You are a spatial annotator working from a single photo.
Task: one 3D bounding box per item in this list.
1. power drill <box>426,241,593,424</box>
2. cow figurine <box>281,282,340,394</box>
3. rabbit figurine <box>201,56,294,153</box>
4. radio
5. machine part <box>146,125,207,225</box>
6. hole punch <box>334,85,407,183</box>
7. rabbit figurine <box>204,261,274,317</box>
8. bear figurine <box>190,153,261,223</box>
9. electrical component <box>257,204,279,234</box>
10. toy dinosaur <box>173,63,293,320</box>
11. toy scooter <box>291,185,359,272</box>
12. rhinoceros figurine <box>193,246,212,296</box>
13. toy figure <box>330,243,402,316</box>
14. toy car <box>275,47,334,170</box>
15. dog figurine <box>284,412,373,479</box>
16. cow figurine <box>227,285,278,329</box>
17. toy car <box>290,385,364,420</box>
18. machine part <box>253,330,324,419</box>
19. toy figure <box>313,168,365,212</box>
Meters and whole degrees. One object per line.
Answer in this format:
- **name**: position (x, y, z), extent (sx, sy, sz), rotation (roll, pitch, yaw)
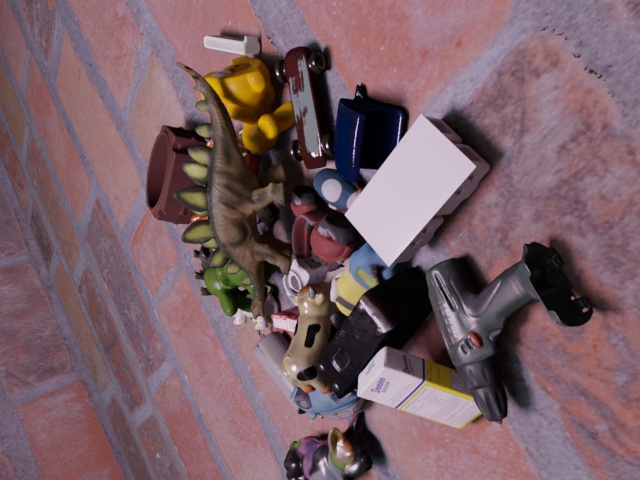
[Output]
- **power drill**: position (0.245, 0.111, 0.707), extent (0.207, 0.086, 0.232), rotation (-49, 60, 54)
- **cow figurine**: position (-0.014, 0.165, 0.972), extent (0.086, 0.195, 0.127), rotation (-6, 145, 45)
- **rabbit figurine**: position (-0.114, -0.238, 0.991), extent (0.163, 0.122, 0.173), rotation (17, 134, 33)
- **radio**: position (0.087, 0.154, 0.867), extent (0.073, 0.131, 0.229), rotation (48, 136, 24)
- **machine part**: position (-0.331, -0.150, 1.222), extent (0.202, 0.087, 0.200), rotation (38, 115, 54)
- **hole punch**: position (0.058, -0.154, 0.820), extent (0.116, 0.092, 0.142), rotation (30, 128, 44)
- **rabbit figurine**: position (-0.173, 0.078, 1.125), extent (0.170, 0.121, 0.159), rotation (-30, 72, 41)
- **bear figurine**: position (-0.199, -0.094, 1.110), extent (0.196, 0.120, 0.132), rotation (158, 112, -67)
- **electrical component**: position (-0.111, -0.060, 1.106), extent (0.063, 0.021, 0.094), rotation (46, 134, 28)
- **toy dinosaur**: position (-0.154, -0.075, 0.959), extent (0.105, 0.199, 0.470), rotation (-103, 8, -75)
- **toy scooter**: position (-0.002, -0.003, 0.952), extent (0.184, 0.075, 0.135), rotation (43, 132, 43)
- **rhinoceros figurine**: position (-0.233, 0.057, 1.230), extent (0.190, 0.112, 0.073), rotation (101, 164, -50)
- **toy figure**: position (0.079, 0.062, 0.882), extent (0.089, 0.082, 0.180), rotation (55, 135, 17)
- **toy car**: position (-0.019, -0.222, 0.910), extent (0.089, 0.053, 0.202), rotation (-6, 101, 32)
- **dog figurine**: position (0.018, 0.423, 1.078), extent (0.192, 0.108, 0.219), rotation (37, 125, 39)
- **cow figurine**: position (-0.161, 0.140, 1.206), extent (0.168, 0.068, 0.098), rotation (3, 101, 46)
- **toy car**: position (0.032, 0.287, 1.021), extent (0.162, 0.109, 0.102), rotation (-21, 114, 38)
- **machine part**: position (-0.066, 0.279, 1.141), extent (0.243, 0.079, 0.079), rotation (45, 134, 29)
- **toy figure**: position (0.054, -0.066, 0.882), extent (0.155, 0.058, 0.064), rotation (37, 142, 34)
